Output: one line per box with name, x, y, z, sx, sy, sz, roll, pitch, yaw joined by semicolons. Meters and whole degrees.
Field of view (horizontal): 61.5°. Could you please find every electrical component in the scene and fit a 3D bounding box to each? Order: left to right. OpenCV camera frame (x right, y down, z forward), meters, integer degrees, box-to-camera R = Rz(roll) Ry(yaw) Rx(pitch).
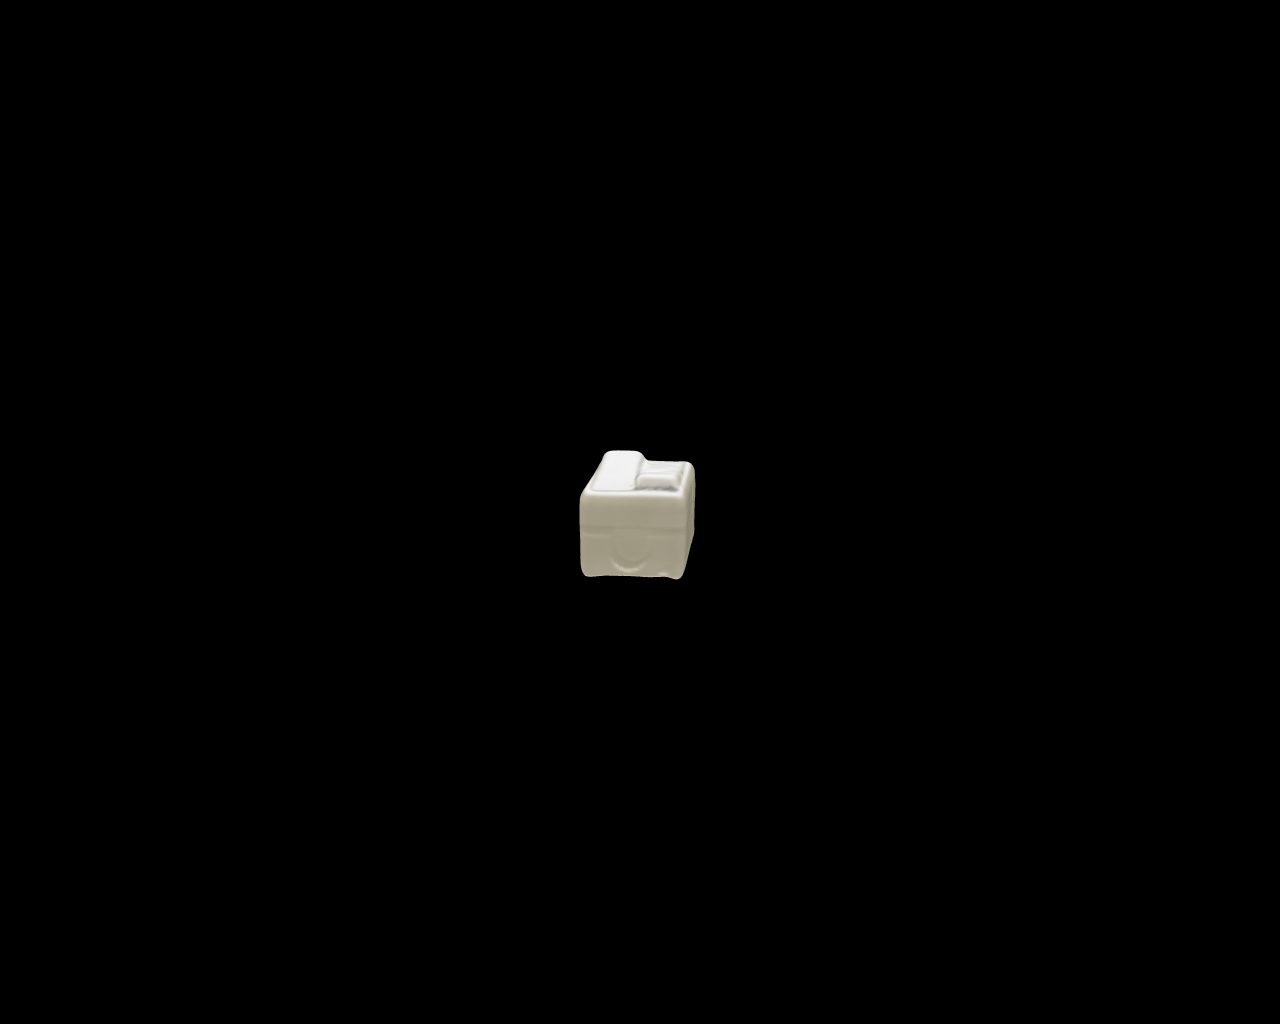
electrical component;0.001;-0.003;0.650;0.062;0.061;0.096;2;18;7
